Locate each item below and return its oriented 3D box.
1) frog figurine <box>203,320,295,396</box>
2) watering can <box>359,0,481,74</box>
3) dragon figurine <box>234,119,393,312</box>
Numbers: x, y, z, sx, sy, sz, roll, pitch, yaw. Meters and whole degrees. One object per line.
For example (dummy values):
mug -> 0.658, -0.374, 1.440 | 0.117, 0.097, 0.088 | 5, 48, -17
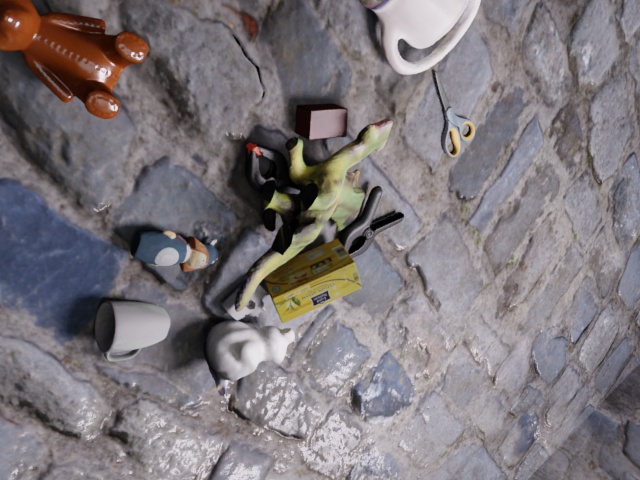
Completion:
frog figurine -> -0.130, 0.195, 0.962 | 0.159, 0.138, 0.122 | -27, 98, 4
watering can -> 0.205, -0.456, 0.877 | 0.344, 0.222, 0.106 | -56, 39, 14
dragon figurine -> 0.003, -0.047, 0.934 | 0.124, 0.243, 0.404 | 42, 113, 32
